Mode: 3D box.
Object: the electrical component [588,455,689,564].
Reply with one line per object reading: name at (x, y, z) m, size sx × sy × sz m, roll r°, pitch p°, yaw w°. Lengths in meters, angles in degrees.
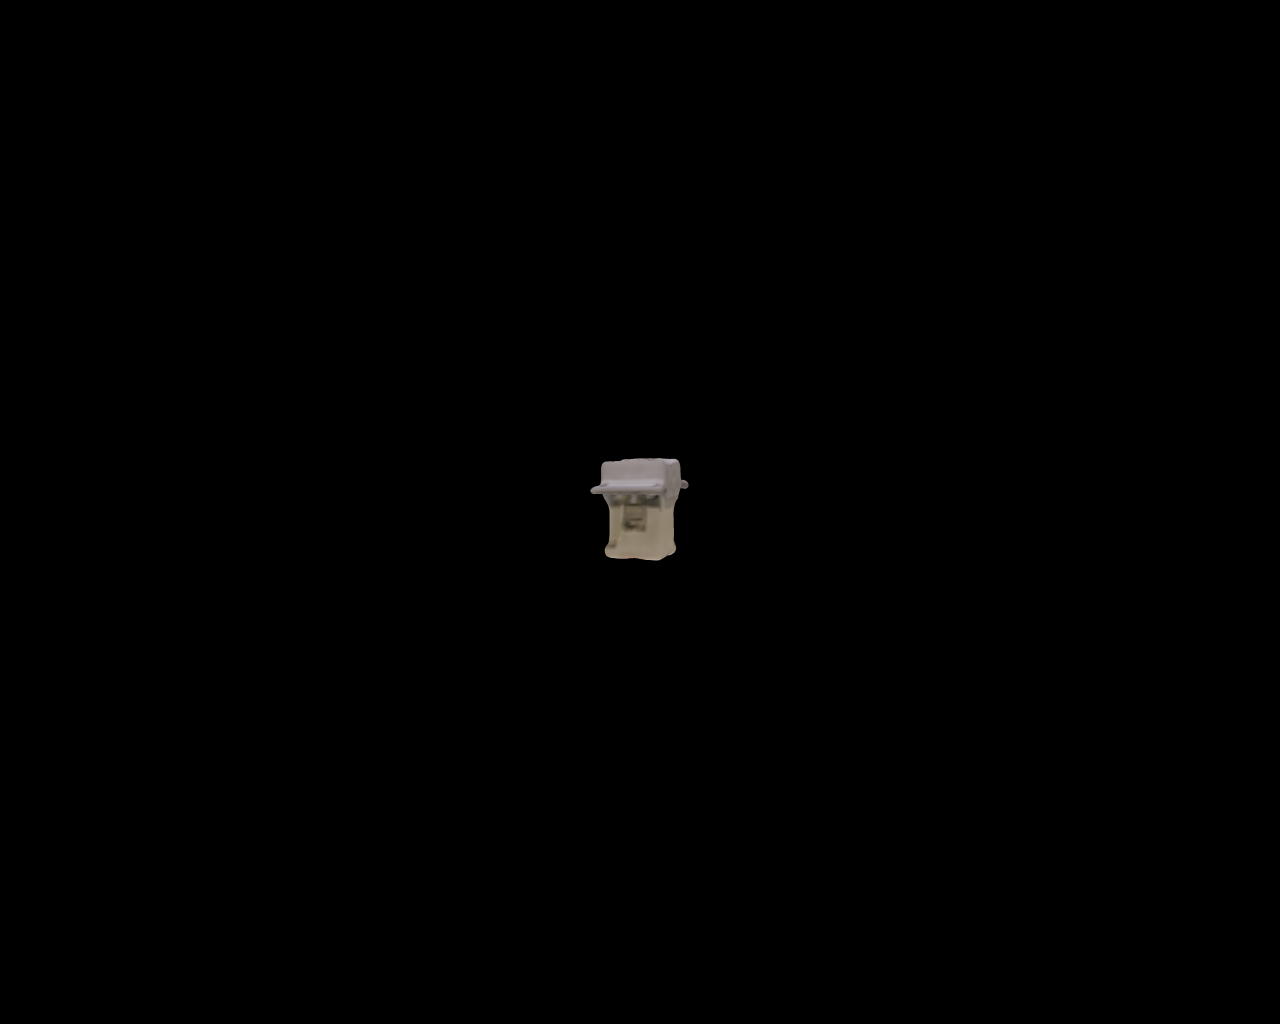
electrical component at (0.001, -0.003, 0.650) m, size 0.042 × 0.063 × 0.081 m, roll 1°, pitch 5°, yaw 15°
